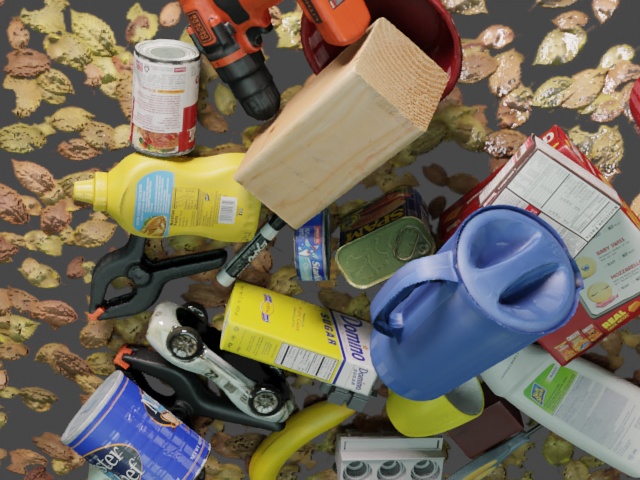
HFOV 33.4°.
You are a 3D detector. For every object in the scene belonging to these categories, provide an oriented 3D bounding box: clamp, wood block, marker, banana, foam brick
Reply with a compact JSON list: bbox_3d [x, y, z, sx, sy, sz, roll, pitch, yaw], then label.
[{"bbox_3d":[-0.168,0.207,1.285,0.210,0.036,0.165,37,120,-12],"label":"clamp"},{"bbox_3d":[0.017,-0.108,1.034,0.090,0.090,0.207,39,138,-15],"label":"wood block"},{"bbox_3d":[-0.071,0.006,1.183,0.020,0.020,0.121,37,113,-16],"label":"marker"},{"bbox_3d":[-0.033,0.250,1.306,0.069,0.037,0.198,18,123,-35],"label":"banana"},{"bbox_3d":[-0.189,0.035,1.193,0.120,0.039,0.172,37,112,-10],"label":"clamp"},{"bbox_3d":[0.192,0.210,1.263,0.078,0.051,0.053,-33,111,18],"label":"foam brick"}]

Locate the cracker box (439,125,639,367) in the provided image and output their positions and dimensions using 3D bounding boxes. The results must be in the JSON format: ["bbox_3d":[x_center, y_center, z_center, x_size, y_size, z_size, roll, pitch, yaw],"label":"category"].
[{"bbox_3d":[0.257,0.009,1.141,0.164,0.072,0.213,-39,109,19],"label":"cracker box"}]

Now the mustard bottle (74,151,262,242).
[{"bbox_3d":[-0.159,-0.047,1.114,0.191,0.058,0.096,2,125,-14],"label":"mustard bottle"}]

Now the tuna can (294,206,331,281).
[{"bbox_3d":[-0.007,0.001,1.140,0.034,0.086,0.086,-1,118,5],"label":"tuna can"}]

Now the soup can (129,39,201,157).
[{"bbox_3d":[-0.157,-0.144,1.079,0.068,0.068,0.102,7,118,-2],"label":"soup can"}]

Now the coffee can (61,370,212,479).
[{"bbox_3d":[-0.211,0.233,1.228,0.140,0.102,0.103,41,112,-11],"label":"coffee can"}]

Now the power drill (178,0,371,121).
[{"bbox_3d":[-0.045,-0.203,1.001,0.188,0.057,0.184,-7,123,44],"label":"power drill"}]

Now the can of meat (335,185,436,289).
[{"bbox_3d":[0.069,-0.005,1.134,0.102,0.084,0.057,-26,114,16],"label":"can of meat"}]

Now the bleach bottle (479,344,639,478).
[{"bbox_3d":[0.282,0.169,1.226,0.250,0.068,0.102,33,85,-7],"label":"bleach bottle"}]

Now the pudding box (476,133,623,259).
[{"bbox_3d":[0.227,-0.037,1.058,0.113,0.039,0.090,32,113,-14],"label":"pudding box"}]

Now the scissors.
[{"bbox_3d":[0.236,0.250,1.296,0.201,0.016,0.096,-30,157,-8],"label":"scissors"}]

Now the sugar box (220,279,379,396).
[{"bbox_3d":[-0.020,0.108,1.194,0.176,0.093,0.048,16,119,-7],"label":"sugar box"}]

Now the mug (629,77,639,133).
[{"bbox_3d":[0.367,-0.129,1.055,0.117,0.081,0.093,-6,118,6],"label":"mug"}]

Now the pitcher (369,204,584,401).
[{"bbox_3d":[0.133,0.075,1.074,0.149,0.144,0.243,41,145,2],"label":"pitcher"}]

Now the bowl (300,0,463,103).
[{"bbox_3d":[0.065,-0.200,1.028,0.162,0.055,0.162,14,137,13],"label":"bowl"}]
